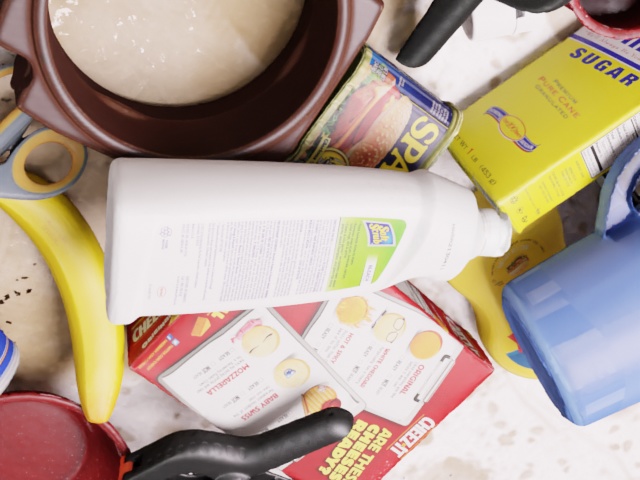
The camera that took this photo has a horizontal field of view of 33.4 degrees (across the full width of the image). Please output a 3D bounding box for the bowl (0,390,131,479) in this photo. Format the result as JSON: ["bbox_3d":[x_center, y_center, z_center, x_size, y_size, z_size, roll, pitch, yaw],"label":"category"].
[{"bbox_3d":[-0.216,0.167,0.781,0.162,0.055,0.162,-5,115,-10],"label":"bowl"}]

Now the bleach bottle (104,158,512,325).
[{"bbox_3d":[-0.004,0.001,0.663,0.250,0.068,0.103,1,131,-15],"label":"bleach bottle"}]

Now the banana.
[{"bbox_3d":[-0.174,0.028,0.722,0.069,0.037,0.198,-35,109,-26],"label":"banana"}]

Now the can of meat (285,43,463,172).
[{"bbox_3d":[0.032,-0.072,0.725,0.083,0.057,0.102,33,104,-21],"label":"can of meat"}]

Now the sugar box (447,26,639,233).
[{"bbox_3d":[0.177,-0.090,0.723,0.176,0.093,0.048,-37,136,6],"label":"sugar box"}]

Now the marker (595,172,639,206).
[{"bbox_3d":[0.206,-0.054,0.790,0.020,0.020,0.121,-43,115,9],"label":"marker"}]

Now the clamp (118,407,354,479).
[{"bbox_3d":[-0.053,0.171,0.757,0.171,0.039,0.120,-7,124,7],"label":"clamp"}]

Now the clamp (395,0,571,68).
[{"bbox_3d":[0.089,-0.185,0.620,0.036,0.210,0.164,-38,113,-29],"label":"clamp"}]

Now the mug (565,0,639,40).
[{"bbox_3d":[0.185,-0.196,0.686,0.093,0.081,0.117,-12,116,-6],"label":"mug"}]

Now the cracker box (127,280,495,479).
[{"bbox_3d":[-0.007,0.078,0.777,0.213,0.072,0.164,39,103,-25],"label":"cracker box"}]

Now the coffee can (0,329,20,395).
[{"bbox_3d":[-0.278,0.053,0.690,0.103,0.103,0.140,-31,116,3],"label":"coffee can"}]

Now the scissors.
[{"bbox_3d":[-0.216,-0.018,0.658,0.096,0.016,0.201,36,68,-25],"label":"scissors"}]

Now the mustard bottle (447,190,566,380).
[{"bbox_3d":[0.160,0.048,0.805,0.096,0.058,0.191,-34,117,-2],"label":"mustard bottle"}]

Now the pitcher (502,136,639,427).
[{"bbox_3d":[0.244,0.014,0.704,0.243,0.149,0.145,-28,151,2],"label":"pitcher"}]
